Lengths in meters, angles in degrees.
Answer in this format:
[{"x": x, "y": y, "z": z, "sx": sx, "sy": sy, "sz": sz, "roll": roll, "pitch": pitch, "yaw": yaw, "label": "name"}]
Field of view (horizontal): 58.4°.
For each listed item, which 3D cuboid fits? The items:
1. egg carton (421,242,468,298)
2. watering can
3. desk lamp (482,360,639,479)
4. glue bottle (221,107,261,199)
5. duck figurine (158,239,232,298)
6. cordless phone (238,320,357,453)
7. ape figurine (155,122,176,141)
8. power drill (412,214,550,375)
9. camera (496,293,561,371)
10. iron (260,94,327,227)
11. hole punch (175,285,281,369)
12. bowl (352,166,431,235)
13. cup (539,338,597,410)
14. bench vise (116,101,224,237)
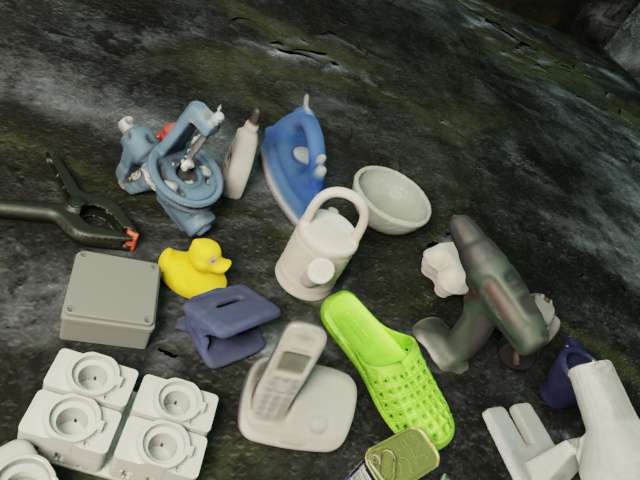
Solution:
[{"x": 0.266, "y": 0.056, "z": 1.078, "sx": 0.151, "sy": 0.069, "sz": 0.107, "roll": -5, "pitch": 50, "yaw": -35, "label": "egg carton"}, {"x": 0.010, "y": 0.004, "z": 0.879, "sx": 0.101, "sy": 0.194, "sz": 0.172, "roll": 8, "pitch": 44, "yaw": -24, "label": "watering can"}, {"x": 0.354, "y": 0.275, "z": 0.783, "sx": 0.118, "sy": 0.213, "sz": 0.203, "roll": 2, "pitch": 46, "yaw": -29, "label": "desk lamp"}, {"x": -0.132, "y": -0.155, "z": 0.979, "sx": 0.037, "sy": 0.173, "sz": 0.078, "roll": 7, "pitch": 44, "yaw": -25, "label": "glue bottle"}, {"x": -0.176, "y": 0.032, "z": 0.822, "sx": 0.104, "sy": 0.086, "sz": 0.077, "roll": 24, "pitch": 39, "yaw": -7, "label": "duck figurine"}, {"x": -0.011, "y": 0.174, "z": 0.693, "sx": 0.148, "sy": 0.185, "sz": 0.094, "roll": 14, "pitch": 42, "yaw": -18, "label": "cordless phone"}, {"x": -0.255, "y": -0.162, "z": 0.977, "sx": 0.076, "sy": 0.092, "sz": 0.077, "roll": 14, "pitch": 42, "yaw": -18, "label": "ape figurine"}, {"x": 0.236, "y": 0.104, "z": 0.899, "sx": 0.076, "sy": 0.208, "sz": 0.229, "roll": -16, "pitch": 57, "yaw": -41, "label": "power drill"}, {"x": 0.346, "y": 0.149, "z": 1.002, "sx": 0.143, "sy": 0.100, "sz": 0.137, "roll": 34, "pitch": 39, "yaw": 6, "label": "camera"}, {"x": -0.026, "y": -0.148, "z": 1.062, "sx": 0.119, "sy": 0.141, "sz": 0.258, "roll": 6, "pitch": 45, "yaw": -26, "label": "iron"}, {"x": -0.124, "y": 0.103, "z": 0.773, "sx": 0.109, "sy": 0.091, "sz": 0.101, "roll": -17, "pitch": 58, "yaw": -42, "label": "hole punch"}, {"x": 0.128, "y": -0.065, "z": 1.119, "sx": 0.168, "sy": 0.074, "sz": 0.167, "roll": 17, "pitch": 41, "yaw": -15, "label": "bowl"}, {"x": 0.412, "y": 0.230, "z": 0.961, "sx": 0.092, "sy": 0.095, "sz": 0.117, "roll": 20, "pitch": 40, "yaw": -11, "label": "cup"}, {"x": -0.228, "y": -0.131, "z": 0.858, "sx": 0.207, "sy": 0.219, "sz": 0.121, "roll": 29, "pitch": 39, "yaw": -1, "label": "bench vise"}]
